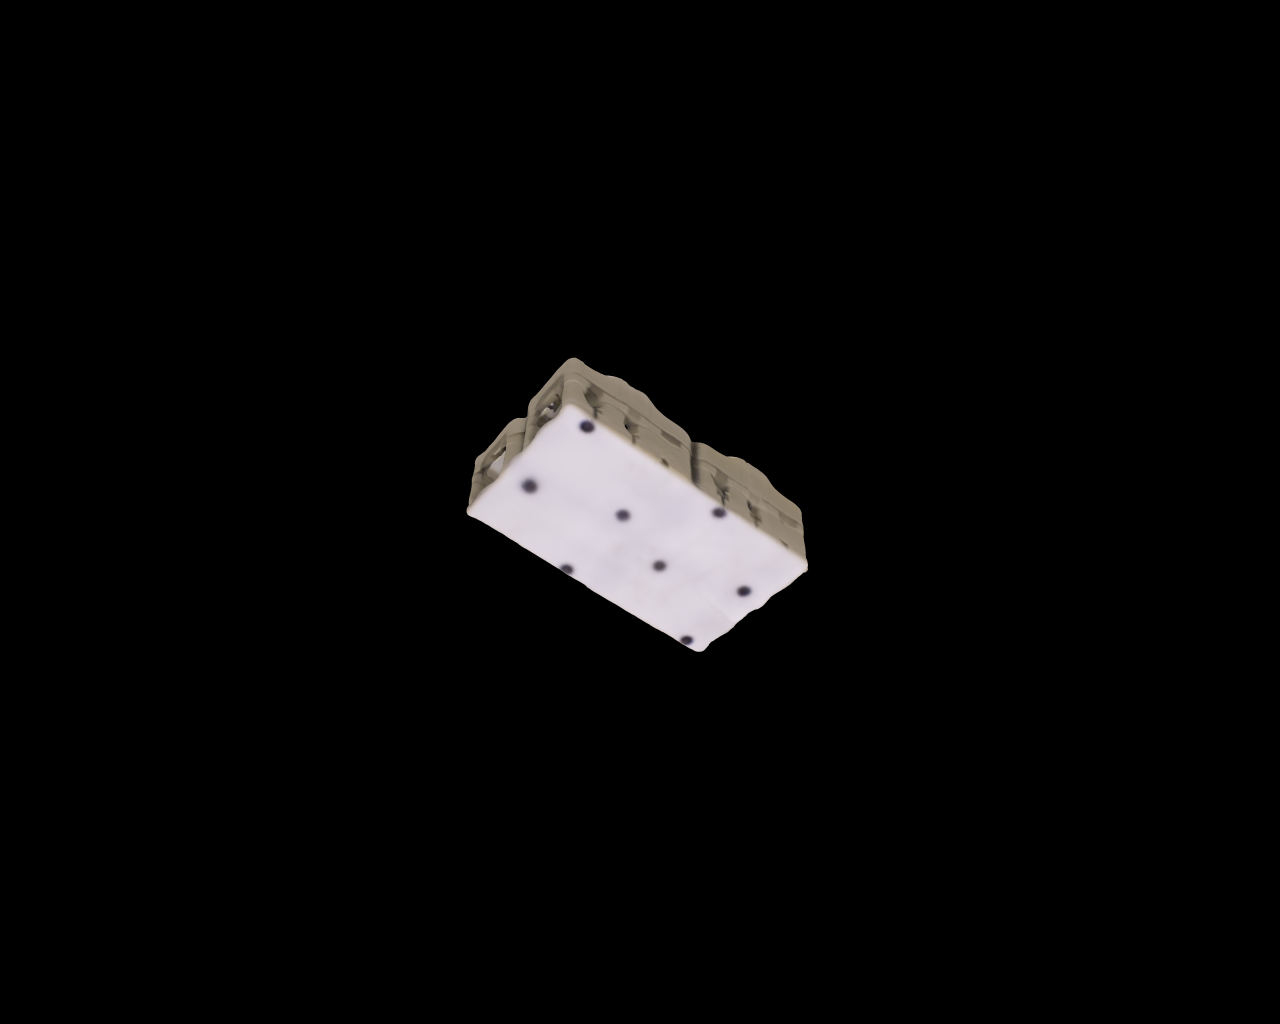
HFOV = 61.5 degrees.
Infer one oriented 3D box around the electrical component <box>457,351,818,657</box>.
[{"bbox_3d":[0.001,-0.003,0.650,0.186,0.060,0.105,33,-58,-24],"label":"electrical component"}]
